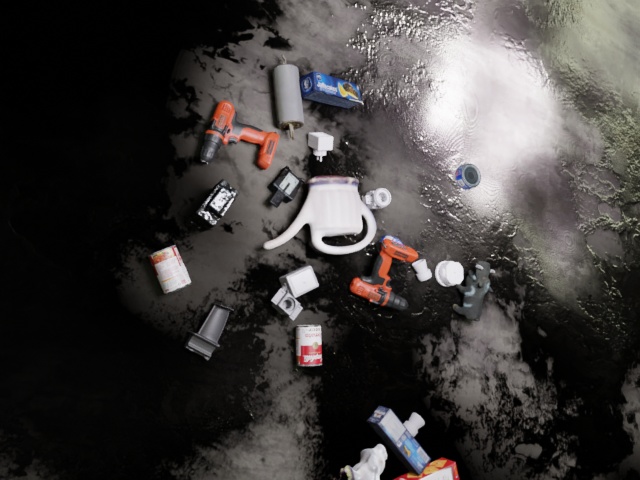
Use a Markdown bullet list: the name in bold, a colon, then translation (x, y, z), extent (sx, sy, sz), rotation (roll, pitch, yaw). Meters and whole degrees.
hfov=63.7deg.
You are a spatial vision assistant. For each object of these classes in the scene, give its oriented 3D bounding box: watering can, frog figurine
- **watering can**: translation (0.004, -0.071, 1.417), extent (0.348, 0.103, 0.226), rotation (-1, 80, -27)
- **frog figurine**: translation (0.126, 0.617, 1.345), extent (0.160, 0.124, 0.135), rotation (-9, 119, -37)
